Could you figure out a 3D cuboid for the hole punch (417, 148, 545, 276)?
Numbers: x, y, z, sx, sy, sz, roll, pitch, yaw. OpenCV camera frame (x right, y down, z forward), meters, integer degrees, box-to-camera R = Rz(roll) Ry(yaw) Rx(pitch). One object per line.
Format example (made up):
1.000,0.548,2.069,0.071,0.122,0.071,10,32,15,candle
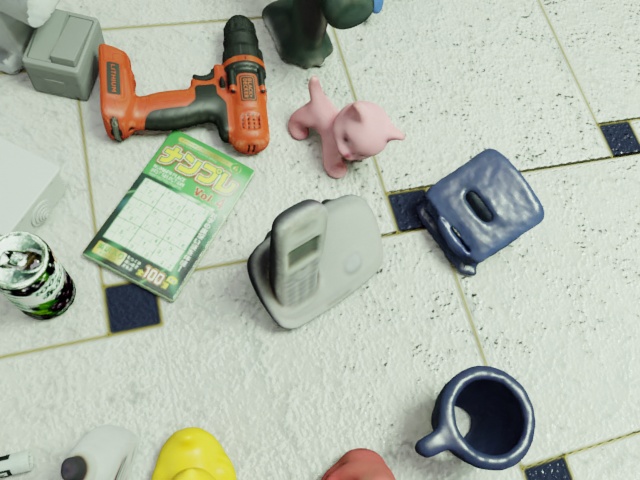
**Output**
0.179,-0.031,0.646,0.101,0.091,0.108,-30,76,-20,hole punch

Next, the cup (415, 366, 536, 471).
0.134,0.180,0.550,0.118,0.095,0.091,-21,73,-18,cup

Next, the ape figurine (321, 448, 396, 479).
0.041,0.227,0.515,0.078,0.092,0.076,25,66,1,ape figurine

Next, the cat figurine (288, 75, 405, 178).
0.029,-0.132,0.644,0.067,0.117,0.127,-41,80,-22,cat figurine

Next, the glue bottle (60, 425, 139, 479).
-0.178,0.182,0.448,0.037,0.173,0.078,14,66,-4,glue bottle

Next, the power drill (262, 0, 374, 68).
-0.015,-0.315,0.660,0.076,0.208,0.229,-19,73,-17,power drill

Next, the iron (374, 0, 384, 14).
0.020,-0.426,0.749,0.258,0.141,0.119,44,67,8,iron

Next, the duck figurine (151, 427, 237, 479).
-0.110,0.215,0.495,0.077,0.086,0.104,-7,70,-13,duck figurine

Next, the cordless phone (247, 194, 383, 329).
0.005,0.002,0.549,0.148,0.185,0.094,-35,78,-21,cordless phone

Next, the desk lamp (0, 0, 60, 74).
-0.340,-0.271,0.578,0.203,0.213,0.118,17,66,-3,desk lamp
